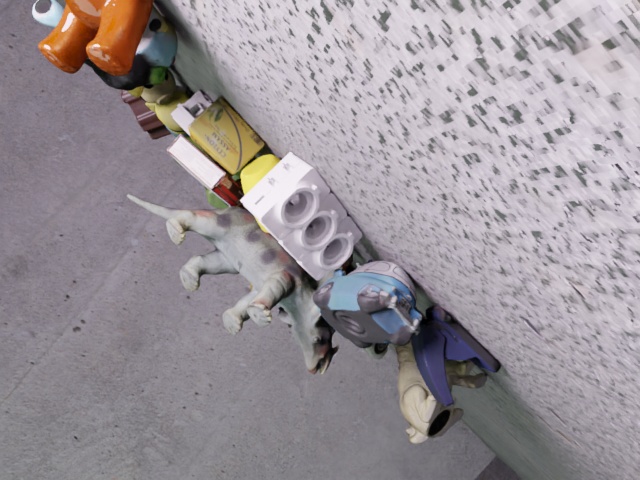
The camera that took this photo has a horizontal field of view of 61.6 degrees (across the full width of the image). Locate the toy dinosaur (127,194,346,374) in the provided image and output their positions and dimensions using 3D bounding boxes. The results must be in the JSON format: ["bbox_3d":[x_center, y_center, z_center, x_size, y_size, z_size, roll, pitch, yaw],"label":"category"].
[{"bbox_3d":[-0.105,0.027,0.837,0.405,0.192,0.131,48,134,13],"label":"toy dinosaur"}]

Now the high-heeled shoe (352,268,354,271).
[{"bbox_3d":[0.133,0.139,1.141,0.249,0.145,0.086,11,169,24],"label":"high-heeled shoe"}]

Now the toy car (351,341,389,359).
[{"bbox_3d":[0.065,0.158,0.996,0.074,0.056,0.201,37,173,47],"label":"toy car"}]

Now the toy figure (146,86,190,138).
[{"bbox_3d":[-0.270,-0.243,1.057,0.089,0.082,0.180,44,172,3],"label":"toy figure"}]

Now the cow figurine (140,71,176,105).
[{"bbox_3d":[-0.291,-0.283,0.877,0.127,0.085,0.195,50,174,10],"label":"cow figurine"}]

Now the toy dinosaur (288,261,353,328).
[{"bbox_3d":[-0.029,0.080,1.185,0.471,0.105,0.198,120,133,-61],"label":"toy dinosaur"}]

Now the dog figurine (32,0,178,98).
[{"bbox_3d":[-0.239,-0.242,0.694,0.192,0.108,0.219,42,179,9],"label":"dog figurine"}]

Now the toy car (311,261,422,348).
[{"bbox_3d":[0.071,0.075,0.710,0.109,0.103,0.162,46,150,-17],"label":"toy car"}]

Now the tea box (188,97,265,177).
[{"bbox_3d":[-0.149,-0.155,0.843,0.098,0.068,0.170,46,174,-10],"label":"tea box"}]

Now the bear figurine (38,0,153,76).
[{"bbox_3d":[-0.244,-0.259,0.482,0.120,0.132,0.195,13,164,28],"label":"bear figurine"}]

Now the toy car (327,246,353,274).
[{"bbox_3d":[-0.002,-0.003,0.973,0.202,0.053,0.089,40,157,55],"label":"toy car"}]

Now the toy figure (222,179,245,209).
[{"bbox_3d":[-0.112,-0.078,0.905,0.155,0.064,0.057,4,163,26],"label":"toy figure"}]

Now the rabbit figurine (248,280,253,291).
[{"bbox_3d":[-0.079,-0.004,0.966,0.162,0.122,0.173,66,152,15],"label":"rabbit figurine"}]

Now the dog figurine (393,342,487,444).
[{"bbox_3d":[0.148,0.212,0.883,0.191,0.172,0.121,31,156,42],"label":"dog figurine"}]

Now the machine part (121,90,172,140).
[{"bbox_3d":[-0.364,-0.299,1.142,0.179,0.056,0.179,-23,-89,-86],"label":"machine part"}]

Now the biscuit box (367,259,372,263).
[{"bbox_3d":[0.094,0.095,0.935,0.059,0.063,0.202,42,175,17],"label":"biscuit box"}]

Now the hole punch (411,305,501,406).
[{"bbox_3d":[0.164,0.155,0.731,0.116,0.092,0.142,48,179,8],"label":"hole punch"}]

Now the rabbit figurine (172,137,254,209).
[{"bbox_3d":[-0.209,-0.157,1.075,0.170,0.121,0.159,31,-163,-1],"label":"rabbit figurine"}]
